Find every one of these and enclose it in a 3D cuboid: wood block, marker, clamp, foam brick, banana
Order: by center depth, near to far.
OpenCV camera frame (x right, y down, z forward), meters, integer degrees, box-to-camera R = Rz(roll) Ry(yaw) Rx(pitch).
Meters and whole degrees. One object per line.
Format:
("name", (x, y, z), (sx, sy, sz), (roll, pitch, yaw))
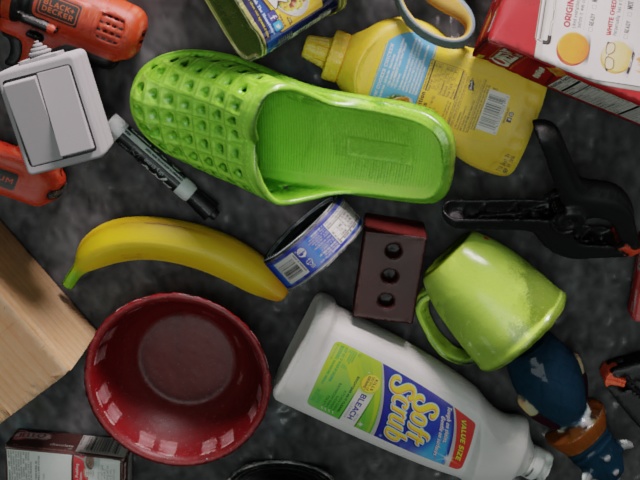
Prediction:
("clamp", (0.186, -0.022, 0.864), (0.171, 0.039, 0.120), (33, 132, -30))
("foam brick", (0.058, 0.024, 0.900), (0.053, 0.051, 0.078), (7, 106, 1))
("marker", (-0.133, -0.060, 0.903), (0.121, 0.020, 0.020), (42, 104, -9))
("wood block", (-0.298, 0.041, 0.906), (0.091, 0.090, 0.206), (-36, 102, 13))
("banana", (-0.124, 0.013, 0.918), (0.198, 0.037, 0.070), (4, 124, 3))
("clamp", (0.346, 0.154, 0.931), (0.210, 0.036, 0.165), (9, 106, 2))

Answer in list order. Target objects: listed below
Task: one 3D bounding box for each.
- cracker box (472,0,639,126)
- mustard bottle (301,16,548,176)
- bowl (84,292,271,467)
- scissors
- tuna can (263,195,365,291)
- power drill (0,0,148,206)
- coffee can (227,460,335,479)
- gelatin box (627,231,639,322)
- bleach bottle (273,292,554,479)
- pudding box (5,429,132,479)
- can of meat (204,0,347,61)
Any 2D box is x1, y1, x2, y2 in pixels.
("cracker box", (0.244, -0.177, 0.802), (0.213, 0.072, 0.164), (22, 86, -3))
("mustard bottle", (0.078, -0.124, 0.852), (0.191, 0.058, 0.096), (18, 105, -3))
("bowl", (-0.121, 0.114, 0.935), (0.162, 0.055, 0.162), (1, 106, 3))
("scissors", (0.057, -0.234, 0.834), (0.096, 0.016, 0.202), (-41, 81, -10))
("tuna can", (-0.006, 0.001, 0.880), (0.086, 0.086, 0.033), (-40, 99, 13))
("power drill", (-0.252, -0.135, 0.867), (0.184, 0.057, 0.188), (21, 106, -3))
("coffee can", (-0.037, 0.284, 0.956), (0.103, 0.103, 0.140), (4, 106, 2))
("gelatin box", (0.310, 0.034, 0.901), (0.089, 0.030, 0.073), (4, 106, 2))
("bleach bottle", (0.091, 0.142, 0.930), (0.250, 0.068, 0.103), (25, 107, -7))
("pudding box", (-0.231, 0.226, 0.984), (0.113, 0.039, 0.090), (5, 108, 4))
("can of meat", (-0.043, -0.200, 0.819), (0.083, 0.058, 0.102), (-37, 103, -21))
